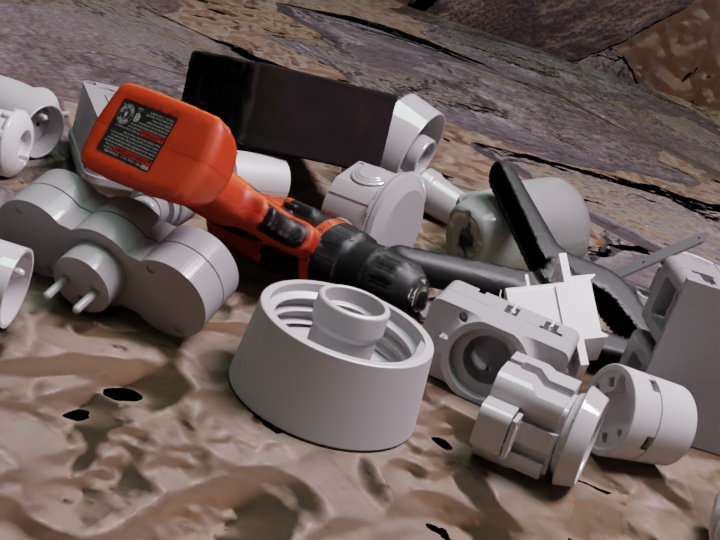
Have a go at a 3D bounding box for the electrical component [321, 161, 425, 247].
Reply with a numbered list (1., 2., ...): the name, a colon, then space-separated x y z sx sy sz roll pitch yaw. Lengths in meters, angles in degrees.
1. electrical component: 0.010 -0.039 0.799 0.051 0.080 0.080 22 19 25

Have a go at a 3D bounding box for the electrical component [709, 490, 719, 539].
1. electrical component: 0.202 0.138 0.559 0.040 0.040 0.078 25 21 16

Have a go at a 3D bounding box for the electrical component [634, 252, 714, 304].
1. electrical component: 0.277 0.019 0.917 0.078 0.057 0.058 19 19 -1

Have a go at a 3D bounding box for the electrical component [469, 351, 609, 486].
1. electrical component: 0.100 0.083 0.588 0.057 0.058 0.078 22 20 17

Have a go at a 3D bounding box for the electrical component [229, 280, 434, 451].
1. electrical component: -0.012 0.043 0.587 0.108 0.060 0.108 17 20 -6

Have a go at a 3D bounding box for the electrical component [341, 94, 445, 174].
1. electrical component: 0.034 -0.118 1.009 0.064 0.099 0.099 32 22 15

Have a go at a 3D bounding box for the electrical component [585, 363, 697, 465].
1. electrical component: 0.167 0.088 0.641 0.047 0.055 0.055 16 19 -20

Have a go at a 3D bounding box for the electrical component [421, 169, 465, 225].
1. electrical component: 0.074 -0.065 0.987 0.046 0.040 0.040 33 23 19

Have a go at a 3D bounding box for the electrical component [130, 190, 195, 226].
1. electrical component: -0.139 -0.044 0.736 0.040 0.040 0.078 21 20 7

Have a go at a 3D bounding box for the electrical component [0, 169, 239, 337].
1. electrical component: -0.145 -0.002 0.601 0.138 0.052 0.073 23 42 13

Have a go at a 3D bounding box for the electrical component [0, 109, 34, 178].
1. electrical component: -0.263 -0.093 0.750 0.062 0.048 0.048 13 19 4

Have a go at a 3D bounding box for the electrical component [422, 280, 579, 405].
1. electrical component: 0.084 0.050 0.669 0.089 0.050 0.056 23 20 13

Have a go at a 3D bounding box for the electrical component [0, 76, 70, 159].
1. electrical component: -0.259 -0.121 0.827 0.077 0.043 0.079 26 21 21

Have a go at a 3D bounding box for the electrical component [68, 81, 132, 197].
1. electrical component: -0.173 -0.094 0.811 0.078 0.057 0.113 10 21 -25

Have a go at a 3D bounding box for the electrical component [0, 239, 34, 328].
1. electrical component: -0.215 -0.003 0.551 0.081 0.043 0.043 18 20 -2

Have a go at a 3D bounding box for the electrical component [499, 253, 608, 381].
1. electrical component: 0.127 0.035 0.721 0.064 0.042 0.081 -6 63 0

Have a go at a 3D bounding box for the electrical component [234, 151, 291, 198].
1. electrical component: -0.100 -0.072 0.839 0.081 0.043 0.043 2 26 -40

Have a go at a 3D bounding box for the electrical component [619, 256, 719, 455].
1. electrical component: 0.273 0.070 0.707 0.186 0.105 0.060 17 20 -4

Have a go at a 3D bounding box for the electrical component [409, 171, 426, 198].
1. electrical component: 0.019 -0.067 0.939 0.065 0.044 0.044 3 25 -26
